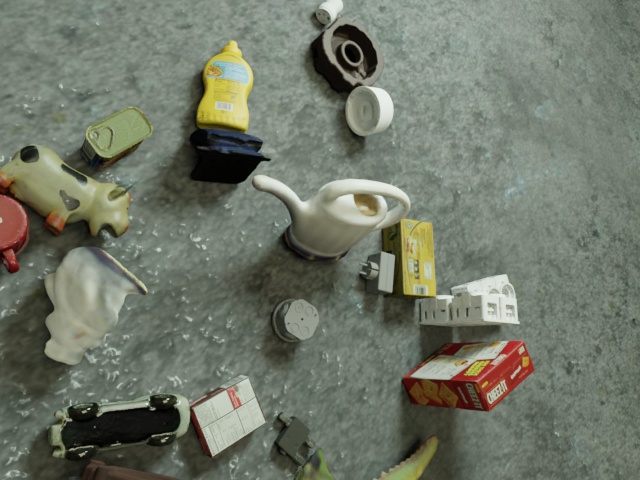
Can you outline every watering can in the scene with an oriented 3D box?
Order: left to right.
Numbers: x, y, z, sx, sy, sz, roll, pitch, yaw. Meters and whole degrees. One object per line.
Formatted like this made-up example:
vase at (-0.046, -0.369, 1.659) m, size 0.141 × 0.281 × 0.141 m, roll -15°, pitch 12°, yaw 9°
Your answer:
watering can at (0.003, -0.048, 0.958) m, size 0.347 × 0.220 × 0.106 m, roll 4°, pitch 59°, yaw -31°

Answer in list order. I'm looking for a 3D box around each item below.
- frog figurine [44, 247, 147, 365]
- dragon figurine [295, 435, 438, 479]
frog figurine at (-0.355, 0.093, 0.759) m, size 0.138 × 0.120 × 0.162 m, roll 33°, pitch 68°, yaw 15°
dragon figurine at (0.065, 0.482, 0.939) m, size 0.242 × 0.120 × 0.419 m, roll 41°, pitch 51°, yaw -9°
